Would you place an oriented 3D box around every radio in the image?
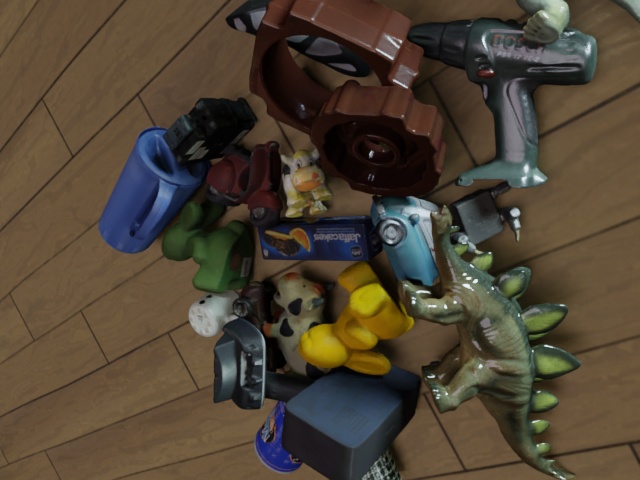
[{"bbox_3d":[0.051,0.260,0.819,0.131,0.229,0.073,18,110,29],"label":"radio"}]

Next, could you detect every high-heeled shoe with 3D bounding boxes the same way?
[{"bbox_3d":[-0.033,-0.301,0.805,0.249,0.086,0.145,11,144,46],"label":"high-heeled shoe"}]

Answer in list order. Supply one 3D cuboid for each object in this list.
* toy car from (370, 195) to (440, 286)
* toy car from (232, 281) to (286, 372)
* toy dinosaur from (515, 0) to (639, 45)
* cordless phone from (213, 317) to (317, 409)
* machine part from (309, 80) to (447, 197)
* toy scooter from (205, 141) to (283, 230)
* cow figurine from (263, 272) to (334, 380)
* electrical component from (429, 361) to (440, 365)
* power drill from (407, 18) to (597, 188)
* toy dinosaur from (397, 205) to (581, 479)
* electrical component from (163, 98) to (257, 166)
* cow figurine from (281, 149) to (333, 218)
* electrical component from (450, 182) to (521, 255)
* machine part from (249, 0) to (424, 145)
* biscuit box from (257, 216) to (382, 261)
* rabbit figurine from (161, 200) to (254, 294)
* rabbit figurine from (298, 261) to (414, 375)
[{"bbox_3d":[0.138,-0.001,0.763,0.103,0.109,0.161,-24,101,9],"label":"toy car"},{"bbox_3d":[-0.102,0.171,0.963,0.053,0.089,0.202,-2,105,26],"label":"toy car"},{"bbox_3d":[0.206,-0.346,0.596,0.405,0.192,0.131,28,163,2],"label":"toy dinosaur"},{"bbox_3d":[-0.078,0.214,0.885,0.184,0.089,0.146,7,110,8],"label":"cordless phone"},{"bbox_3d":[0.076,-0.123,0.684,0.179,0.056,0.179,17,153,9],"label":"machine part"},{"bbox_3d":[-0.117,-0.108,0.883,0.184,0.075,0.135,29,111,39],"label":"toy scooter"},{"bbox_3d":[-0.025,0.147,0.911,0.127,0.085,0.194,-12,105,24],"label":"cow figurine"},{"bbox_3d":[0.218,0.201,0.813,0.094,0.021,0.063,-13,118,34],"label":"electrical component"},{"bbox_3d":[0.216,-0.171,0.682,0.232,0.086,0.207,8,102,28],"label":"power drill"},{"bbox_3d":[0.234,0.160,0.717,0.199,0.105,0.470,-18,111,6],"label":"toy dinosaur"},{"bbox_3d":[-0.185,-0.177,0.877,0.115,0.134,0.058,-37,83,33],"label":"electrical component"},{"bbox_3d":[-0.023,-0.097,0.800,0.068,0.167,0.098,-9,78,-8],"label":"cow figurine"},{"bbox_3d":[0.218,-0.025,0.716,0.102,0.045,0.078,-20,104,-6],"label":"electrical component"},{"bbox_3d":[0.017,-0.222,0.704,0.201,0.087,0.201,25,155,-2],"label":"machine part"},{"bbox_3d":[-0.002,-0.003,0.867,0.203,0.059,0.062,-1,105,31],"label":"biscuit box"},{"bbox_3d":[-0.216,0.007,0.960,0.170,0.121,0.159,14,105,24],"label":"rabbit figurine"},{"bbox_3d":[0.049,0.138,0.836,0.173,0.122,0.162,-36,127,3],"label":"rabbit figurine"}]
